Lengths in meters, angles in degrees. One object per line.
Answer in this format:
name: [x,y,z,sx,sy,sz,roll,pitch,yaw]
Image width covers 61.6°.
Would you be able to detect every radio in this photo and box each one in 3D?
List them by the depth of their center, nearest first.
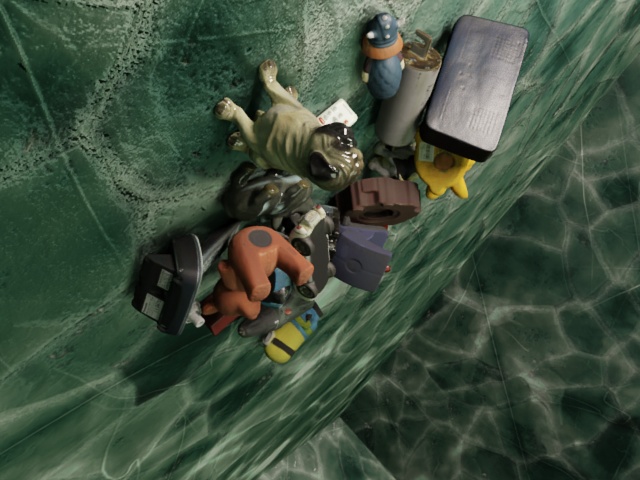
radio: [0.263,-0.262,0.927,0.073,0.131,0.229,86,22,-81]

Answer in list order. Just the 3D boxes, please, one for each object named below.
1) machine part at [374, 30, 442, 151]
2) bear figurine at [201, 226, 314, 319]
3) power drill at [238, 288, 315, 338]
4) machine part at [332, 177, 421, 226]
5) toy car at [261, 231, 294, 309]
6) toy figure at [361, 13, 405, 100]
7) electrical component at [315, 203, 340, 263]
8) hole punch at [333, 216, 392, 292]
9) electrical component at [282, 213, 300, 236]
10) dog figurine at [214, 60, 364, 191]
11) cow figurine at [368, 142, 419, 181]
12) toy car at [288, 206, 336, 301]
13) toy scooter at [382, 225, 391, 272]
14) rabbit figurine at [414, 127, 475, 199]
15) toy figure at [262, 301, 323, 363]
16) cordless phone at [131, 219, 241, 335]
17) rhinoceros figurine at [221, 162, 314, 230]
machine part: [0.148,-0.245,0.923,0.079,0.079,0.243,-34,156,-30]
bear figurine: [-0.110,0.076,0.849,0.120,0.132,0.195,-16,144,-38]
power drill: [-0.061,0.120,1.185,0.232,0.086,0.207,-12,139,-59]
machine part: [0.115,-0.070,1.079,0.179,0.056,0.179,-5,166,-1]
toy car: [-0.092,0.037,0.972,0.103,0.109,0.161,-57,160,-49]
toy figure: [0.091,-0.274,0.794,0.064,0.058,0.154,-46,155,-17]
electrical component: [-0.002,-0.003,1.028,0.058,0.115,0.134,9,138,-9]
hole punch: [0.076,0.034,1.063,0.116,0.092,0.142,7,131,-13]
electrical component: [-0.045,-0.026,0.972,0.021,0.063,0.094,-25,151,-27]
dog figurine: [-0.022,-0.111,0.690,0.121,0.191,0.172,-48,161,4]
cow figurine: [0.183,-0.162,1.113,0.167,0.098,0.068,-20,143,-46]
toy car: [-0.015,0.027,0.920,0.073,0.056,0.201,-48,150,-34]
toy scooter: [0.084,0.024,1.169,0.184,0.135,0.075,-21,167,-22]
rabbit figurine: [0.258,-0.159,1.061,0.173,0.122,0.162,-48,133,-61]
toy figure: [-0.067,0.235,1.370,0.180,0.089,0.082,-37,150,-16]
cordless phone: [-0.190,0.043,0.827,0.146,0.089,0.184,-62,173,35]
rhinoceros figurine: [-0.070,-0.064,0.847,0.190,0.073,0.112,-9,137,-57]
